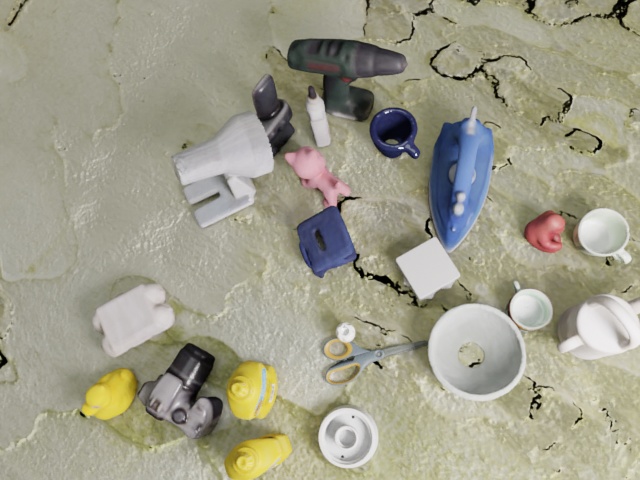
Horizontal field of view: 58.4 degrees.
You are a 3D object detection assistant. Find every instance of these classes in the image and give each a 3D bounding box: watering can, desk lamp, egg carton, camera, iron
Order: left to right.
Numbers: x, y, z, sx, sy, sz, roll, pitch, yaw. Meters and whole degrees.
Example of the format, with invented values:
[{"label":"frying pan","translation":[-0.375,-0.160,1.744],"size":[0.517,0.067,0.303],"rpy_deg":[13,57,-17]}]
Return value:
[{"label":"egg carton","translation":[-0.357,0.150,1.096],"size":[0.150,0.069,0.107],"rpy_deg":[-30,74,-3]},{"label":"camera","translation":[-0.239,0.266,1.035],"size":[0.143,0.101,0.137],"rpy_deg":[28,79,13]},{"label":"desk lamp","translation":[-0.181,-0.132,1.081],"size":[0.203,0.214,0.118],"rpy_deg":[-28,73,-2]},{"label":"iron","translation":[0.264,-0.114,1.068],"size":[0.118,0.141,0.258],"rpy_deg":[8,76,8]},{"label":"watering can","translation":[0.477,0.135,0.949],"size":[0.100,0.194,0.173],"rpy_deg":[38,82,15]}]

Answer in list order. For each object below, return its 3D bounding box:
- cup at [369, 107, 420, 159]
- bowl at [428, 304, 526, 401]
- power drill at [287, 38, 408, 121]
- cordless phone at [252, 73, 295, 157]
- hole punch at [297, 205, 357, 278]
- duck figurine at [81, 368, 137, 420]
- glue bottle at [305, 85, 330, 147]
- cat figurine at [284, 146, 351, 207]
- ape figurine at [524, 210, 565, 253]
[{"label":"cup","translation":[0.153,-0.192,1.125],"size":[0.092,0.095,0.117],"rpy_deg":[-40,74,-6]},{"label":"bowl","translation":[0.272,0.200,1.015],"size":[0.167,0.075,0.167],"rpy_deg":[-1,74,6]},{"label":"power drill","translation":[0.055,-0.316,1.110],"size":[0.229,0.208,0.076],"rpy_deg":[14,76,10]},{"label":"cordless phone","translation":[-0.125,-0.237,1.119],"size":[0.094,0.185,0.148],"rpy_deg":[31,80,13]},{"label":"hole punch","translation":[0.010,0.004,1.088],"size":[0.101,0.091,0.108],"rpy_deg":[-22,73,0]},{"label":"duck figurine","translation":[-0.393,0.282,1.055],"size":[0.077,0.086,0.104],"rpy_deg":[39,82,15]},{"label":"glue bottle","translation":[-0.007,-0.251,1.117],"size":[0.037,0.173,0.078],"rpy_deg":[-14,73,2]},{"label":"cat figurine","translation":[-0.005,-0.132,1.113],"size":[0.127,0.118,0.067],"rpy_deg":[40,82,15]},{"label":"ape figurine","translation":[0.421,-0.021,1.052],"size":[0.076,0.092,0.078],"rpy_deg":[15,77,10]}]
